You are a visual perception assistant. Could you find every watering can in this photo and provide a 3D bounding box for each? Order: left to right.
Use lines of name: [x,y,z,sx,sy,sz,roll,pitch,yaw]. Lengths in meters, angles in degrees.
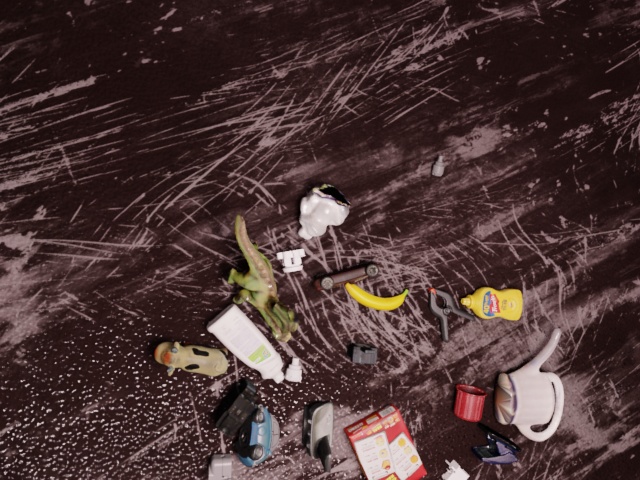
watering can: [0.647,0.443,1.584,0.224,0.104,0.348,3,88,-12]

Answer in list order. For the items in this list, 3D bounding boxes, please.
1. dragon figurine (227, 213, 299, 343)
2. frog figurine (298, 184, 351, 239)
dragon figurine: [-0.128,0.131,1.325,0.124,0.400,0.246,-36,58,-25]
frog figurine: [0.004,-0.074,1.474,0.137,0.125,0.156,16,122,-21]
